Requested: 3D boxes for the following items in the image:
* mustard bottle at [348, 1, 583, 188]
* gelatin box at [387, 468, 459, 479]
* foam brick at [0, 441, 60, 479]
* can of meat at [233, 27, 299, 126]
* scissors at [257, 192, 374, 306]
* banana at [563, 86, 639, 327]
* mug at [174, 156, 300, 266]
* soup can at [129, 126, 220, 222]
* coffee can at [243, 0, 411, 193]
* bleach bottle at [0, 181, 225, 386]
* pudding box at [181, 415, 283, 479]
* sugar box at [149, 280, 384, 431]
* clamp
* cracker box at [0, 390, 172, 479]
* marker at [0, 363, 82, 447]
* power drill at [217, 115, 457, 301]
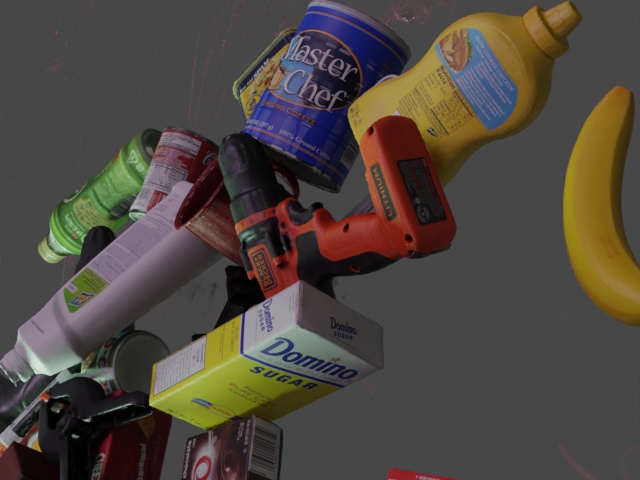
[{"bbox_3d":[0.117,-0.116,0.815,0.192,0.058,0.096,-37,77,29],"label":"mustard bottle"},{"bbox_3d":[0.067,0.195,0.680,0.073,0.030,0.089,-5,61,49],"label":"gelatin box"},{"bbox_3d":[-0.265,0.228,0.933,0.078,0.053,0.051,-52,35,5],"label":"foam brick"},{"bbox_3d":[-0.034,-0.145,1.054,0.102,0.057,0.084,-43,39,23],"label":"can of meat"},{"bbox_3d":[-0.006,0.001,0.937,0.202,0.016,0.096,-53,32,10],"label":"scissors"},{"bbox_3d":[0.189,-0.016,0.686,0.070,0.037,0.198,-20,48,20],"label":"banana"},{"bbox_3d":[-0.064,-0.031,0.957,0.117,0.081,0.093,-39,23,36],"label":"mug"},{"bbox_3d":[-0.153,-0.061,1.131,0.069,0.068,0.102,2,66,53],"label":"soup can"},{"bbox_3d":[0.004,-0.127,0.948,0.103,0.102,0.140,21,81,56],"label":"coffee can"},{"bbox_3d":[-0.197,0.046,1.016,0.250,0.068,0.103,-39,29,-17],"label":"bleach bottle"},{"bbox_3d":[-0.074,0.205,0.846,0.090,0.039,0.113,-26,46,40],"label":"pudding box"},{"bbox_3d":[-0.044,0.100,0.841,0.177,0.093,0.048,-30,44,37],"label":"sugar box"},{"bbox_3d":[-0.200,0.157,0.922,0.120,0.039,0.172,-50,34,-1],"label":"clamp"},{"bbox_3d":[-0.238,0.248,0.995,0.214,0.072,0.164,-24,47,40],"label":"cracker box"},{"bbox_3d":[-0.261,0.152,1.030,0.121,0.020,0.020,-47,34,-1],"label":"marker"},{"bbox_3d":[0.005,-0.026,0.836,0.188,0.057,0.184,-27,82,43],"label":"power drill"}]
